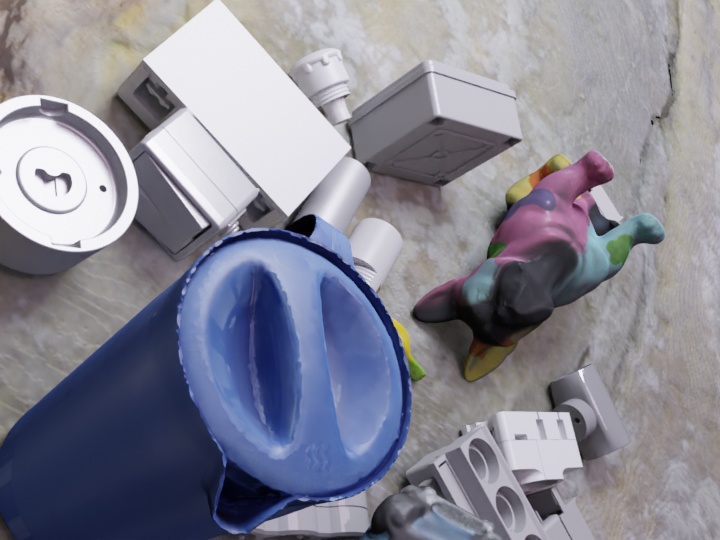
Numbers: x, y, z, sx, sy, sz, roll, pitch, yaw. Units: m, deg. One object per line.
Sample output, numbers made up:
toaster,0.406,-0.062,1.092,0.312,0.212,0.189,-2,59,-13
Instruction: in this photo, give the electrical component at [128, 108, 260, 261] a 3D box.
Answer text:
electrical component,-0.123,-0.052,0.756,0.096,0.062,0.061,49,44,-10

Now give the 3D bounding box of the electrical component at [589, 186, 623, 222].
electrical component,0.226,-0.053,1.090,0.064,0.042,0.081,-33,91,-46

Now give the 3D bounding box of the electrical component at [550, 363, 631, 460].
electrical component,0.196,0.131,0.957,0.079,0.043,0.077,-17,79,-46

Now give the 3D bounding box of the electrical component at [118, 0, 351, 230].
electrical component,-0.095,-0.111,0.808,0.150,0.062,0.089,47,54,-12

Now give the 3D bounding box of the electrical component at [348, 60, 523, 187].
electrical component,0.065,-0.124,0.934,0.109,0.109,0.056,8,65,-39

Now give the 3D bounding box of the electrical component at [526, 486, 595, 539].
electrical component,0.154,0.222,0.870,0.064,0.042,0.081,-25,84,-45

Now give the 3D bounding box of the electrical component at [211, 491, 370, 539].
electrical component,-0.056,0.143,0.714,0.138,0.052,0.073,13,59,-38

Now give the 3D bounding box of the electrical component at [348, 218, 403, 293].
electrical component,0.000,0.000,0.852,0.043,0.043,0.081,45,45,-14

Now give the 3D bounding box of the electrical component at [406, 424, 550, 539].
electrical component,0.092,0.189,0.811,0.079,0.063,0.121,-25,85,-55

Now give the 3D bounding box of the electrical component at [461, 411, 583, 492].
electrical component,0.135,0.151,0.885,0.089,0.050,0.055,7,63,-40

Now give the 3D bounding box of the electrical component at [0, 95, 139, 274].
electrical component,-0.203,-0.049,0.682,0.108,0.060,0.108,21,54,-33

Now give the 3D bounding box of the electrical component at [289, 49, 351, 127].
electrical component,-0.028,-0.153,0.913,0.048,0.048,0.062,-27,93,-47
